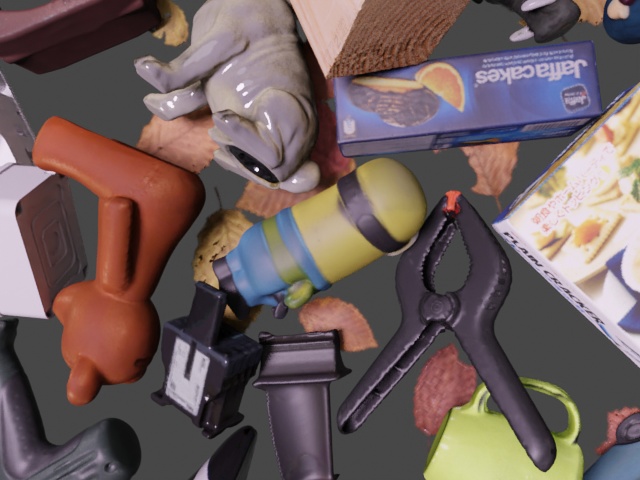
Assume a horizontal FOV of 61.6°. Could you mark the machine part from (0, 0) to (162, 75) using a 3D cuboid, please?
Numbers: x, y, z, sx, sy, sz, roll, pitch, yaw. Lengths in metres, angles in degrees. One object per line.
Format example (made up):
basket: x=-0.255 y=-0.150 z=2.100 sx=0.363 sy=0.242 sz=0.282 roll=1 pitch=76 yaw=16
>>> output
machine part: x=-0.240 y=-0.266 z=0.473 sx=0.201 sy=0.087 sz=0.201 roll=-21 pitch=86 yaw=4

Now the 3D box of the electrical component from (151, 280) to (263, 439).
electrical component: x=-0.090 y=0.089 z=0.434 sx=0.075 sy=0.047 sz=0.119 roll=20 pitch=104 yaw=28

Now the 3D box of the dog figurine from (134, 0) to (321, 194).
dog figurine: x=-0.032 y=-0.153 z=0.441 sx=0.172 sy=0.121 sz=0.190 roll=40 pitch=77 yaw=-17

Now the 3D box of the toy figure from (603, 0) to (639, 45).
toy figure: x=0.252 y=-0.191 z=0.378 sx=0.058 sy=0.154 sz=0.064 roll=37 pitch=91 yaw=9

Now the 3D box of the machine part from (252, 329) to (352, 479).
machine part: x=-0.013 y=0.145 z=0.452 sx=0.084 sy=0.039 sz=0.138 roll=-3 pitch=85 yaw=1

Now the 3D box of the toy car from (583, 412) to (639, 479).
toy car: x=0.247 y=0.206 z=0.387 sx=0.162 sy=0.103 sz=0.109 roll=-38 pitch=83 yaw=2

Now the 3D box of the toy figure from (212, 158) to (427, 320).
toy figure: x=0.001 y=0.002 z=0.430 sx=0.180 sy=0.089 sz=0.082 roll=-25 pitch=92 yaw=3

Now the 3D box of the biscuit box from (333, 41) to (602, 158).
biscuit box: x=0.113 y=-0.111 z=0.437 sx=0.203 sy=0.059 sz=0.062 roll=-5 pitch=87 yaw=6

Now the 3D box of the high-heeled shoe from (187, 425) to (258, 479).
high-heeled shoe: x=-0.165 y=0.239 z=0.437 sx=0.145 sy=0.086 sz=0.248 roll=27 pitch=72 yaw=12

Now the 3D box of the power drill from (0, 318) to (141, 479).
power drill: x=-0.287 y=0.187 z=0.461 sx=0.232 sy=0.086 sz=0.207 roll=-31 pitch=80 yaw=3

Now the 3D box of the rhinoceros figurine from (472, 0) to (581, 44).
rhinoceros figurine: x=0.150 y=-0.249 z=0.433 sx=0.112 sy=0.073 sz=0.190 roll=-33 pitch=84 yaw=3

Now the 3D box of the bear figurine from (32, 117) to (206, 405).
bear figurine: x=-0.173 y=0.020 z=0.439 sx=0.132 sy=0.120 sz=0.195 roll=25 pitch=96 yaw=11
